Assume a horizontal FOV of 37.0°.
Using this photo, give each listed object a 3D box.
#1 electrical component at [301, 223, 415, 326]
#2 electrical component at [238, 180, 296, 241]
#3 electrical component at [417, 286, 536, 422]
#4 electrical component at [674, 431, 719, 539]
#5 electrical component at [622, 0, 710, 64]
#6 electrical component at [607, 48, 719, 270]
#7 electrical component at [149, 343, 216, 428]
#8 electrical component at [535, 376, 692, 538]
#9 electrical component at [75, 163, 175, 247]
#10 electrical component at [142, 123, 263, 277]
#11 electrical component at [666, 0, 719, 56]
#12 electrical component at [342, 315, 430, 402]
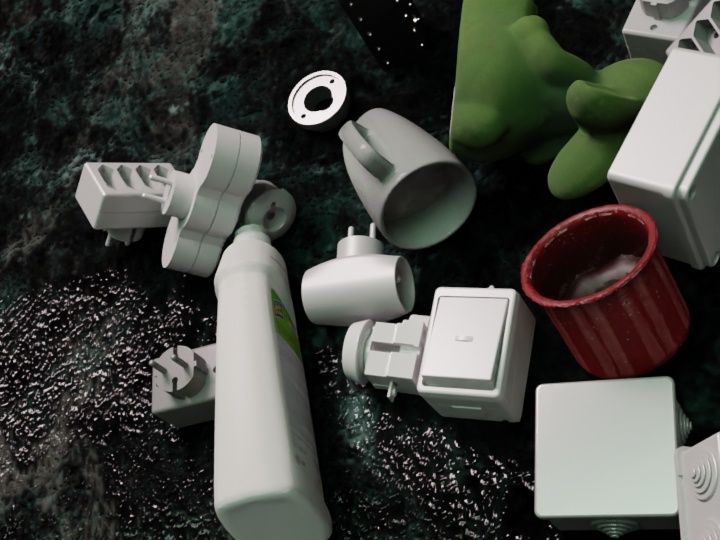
[{"bbox_3d":[0.000,0.000,0.830,0.077,0.044,0.079,-8,61,22],"label":"electrical component"},{"bbox_3d":[-0.086,-0.056,0.902,0.048,0.048,0.062,-46,45,-3],"label":"electrical component"},{"bbox_3d":[0.082,0.051,0.753,0.062,0.061,0.096,1,65,26],"label":"electrical component"},{"bbox_3d":[0.234,0.142,0.615,0.100,0.048,0.099,9,63,-11],"label":"electrical component"},{"bbox_3d":[0.230,-0.202,0.807,0.047,0.076,0.065,18,73,32],"label":"electrical component"},{"bbox_3d":[0.224,-0.074,0.723,0.056,0.108,0.108,21,75,35],"label":"electrical component"},{"bbox_3d":[-0.133,0.082,0.829,0.066,0.076,0.047,-15,59,18],"label":"electrical component"},{"bbox_3d":[0.161,0.120,0.687,0.100,0.048,0.099,-6,62,22],"label":"electrical component"},{"bbox_3d":[-0.203,-0.050,0.941,0.047,0.083,0.075,52,131,35],"label":"electrical component"},{"bbox_3d":[-0.137,-0.058,0.868,0.138,0.074,0.052,-61,26,33],"label":"electrical component"},{"bbox_3d":[0.278,-0.161,0.764,0.083,0.076,0.047,-51,42,37],"label":"electrical component"},{"bbox_3d":[0.020,0.062,0.788,0.055,0.048,0.066,5,67,19],"label":"electrical component"}]
